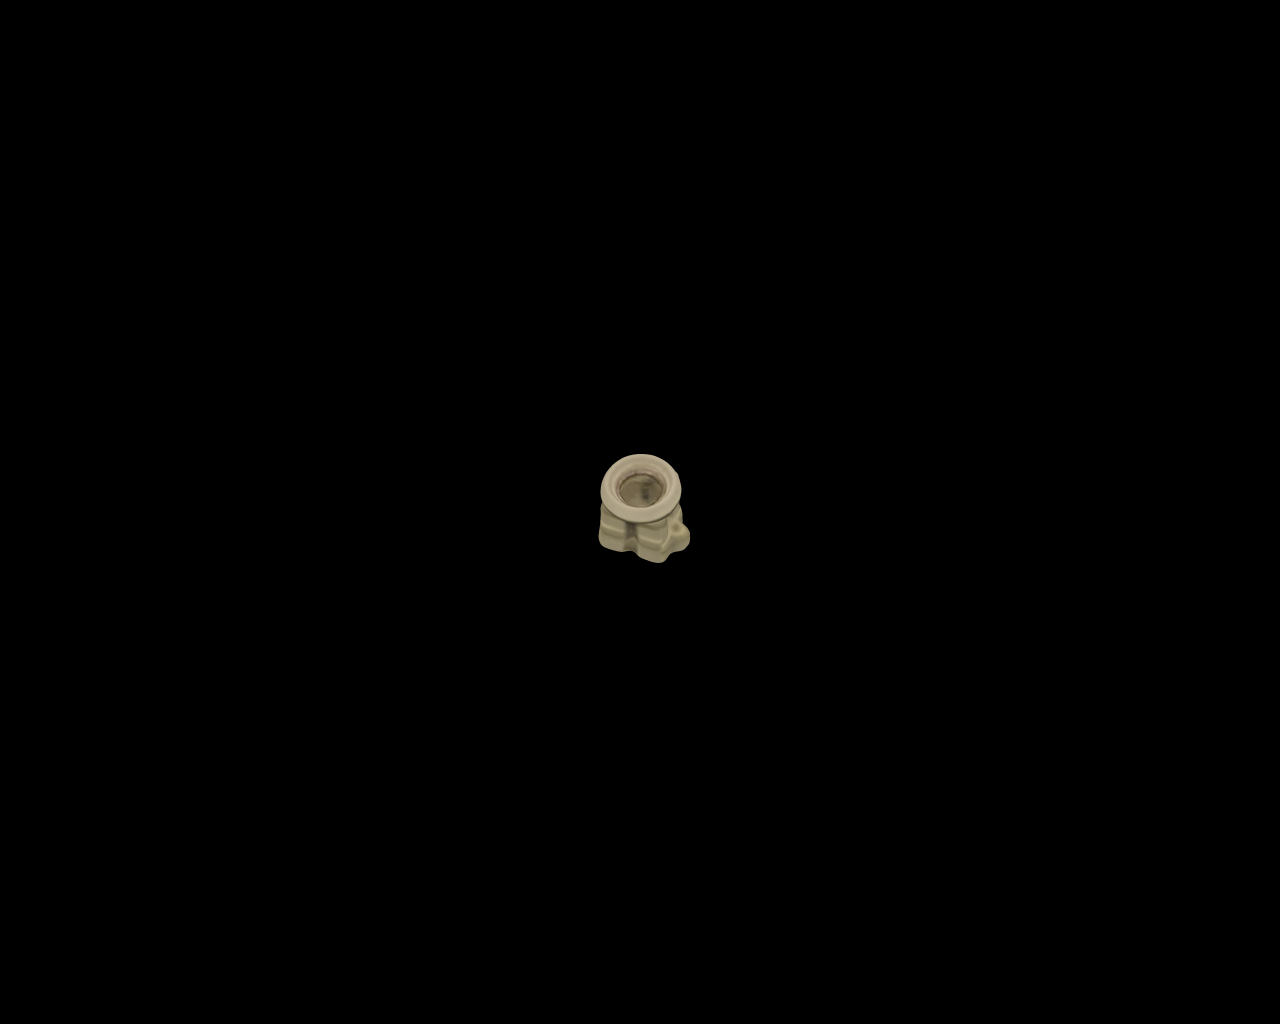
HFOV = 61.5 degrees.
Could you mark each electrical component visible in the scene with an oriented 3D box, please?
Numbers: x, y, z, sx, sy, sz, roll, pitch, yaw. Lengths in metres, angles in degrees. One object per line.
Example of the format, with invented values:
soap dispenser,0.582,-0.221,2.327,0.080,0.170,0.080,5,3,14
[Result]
electrical component,0.001,-0.003,0.650,0.066,0.048,0.055,15,-35,11
